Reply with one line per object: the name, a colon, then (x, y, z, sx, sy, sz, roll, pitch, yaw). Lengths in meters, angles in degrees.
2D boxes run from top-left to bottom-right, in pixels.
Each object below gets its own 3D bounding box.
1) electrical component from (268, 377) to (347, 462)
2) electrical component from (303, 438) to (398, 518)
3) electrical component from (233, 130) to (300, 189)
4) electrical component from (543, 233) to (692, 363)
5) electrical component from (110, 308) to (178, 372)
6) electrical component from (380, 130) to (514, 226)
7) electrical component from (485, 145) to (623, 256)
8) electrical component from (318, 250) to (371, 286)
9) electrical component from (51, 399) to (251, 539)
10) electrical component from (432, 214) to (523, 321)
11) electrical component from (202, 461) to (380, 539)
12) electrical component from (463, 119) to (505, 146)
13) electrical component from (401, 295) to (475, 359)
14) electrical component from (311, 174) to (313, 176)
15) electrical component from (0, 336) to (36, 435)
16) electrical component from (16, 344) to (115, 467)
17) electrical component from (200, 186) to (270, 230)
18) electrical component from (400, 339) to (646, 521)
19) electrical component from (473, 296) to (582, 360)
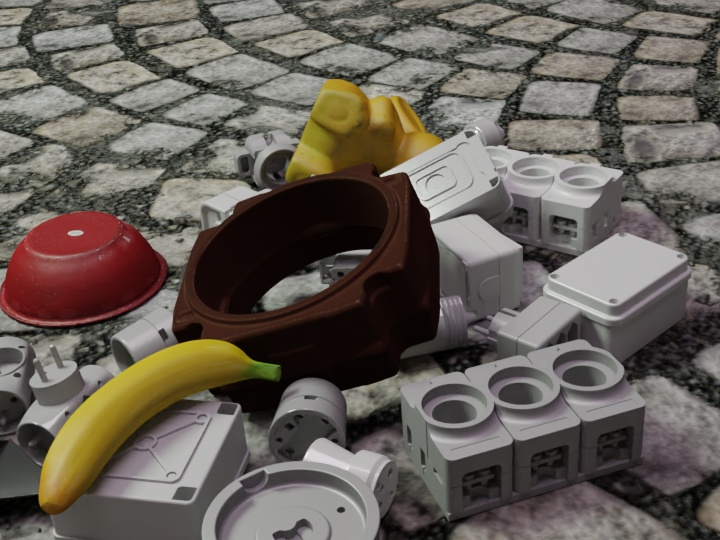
electrical component: (-0.036, 0.111, 0.782, 0.055, 0.055, 0.047, -1, 26, 5)
electrical component: (-0.008, 0.142, 0.732, 0.055, 0.045, 0.045, 11, 34, 25)
electrical component: (-0.093, -0.117, 1.180, 0.078, 0.058, 0.057, -14, 29, -16)
electrical component: (0.215, 0.021, 0.899, 0.113, 0.057, 0.078, -27, 37, -34)
electrical component: (-0.171, 0.066, 0.878, 0.047, 0.055, 0.055, -29, 38, -30)
electrical component: (0.079, -0.068, 1.013, 0.113, 0.057, 0.078, -27, 55, 8)
electrical component: (0.173, -0.074, 1.065, 0.150, 0.061, 0.089, 15, 35, 30)
electrical component: (0.000, 0.000, 0.980, 0.081, 0.042, 0.063, 0, 31, 9)
electrical component: (-0.144, 0.140, 0.743, 0.109, 0.056, 0.108, 3, 31, 12)
electrical component: (0.100, -0.007, 0.958, 0.061, 0.061, 0.096, -16, 32, -19)
electrical component: (-0.040, 0.176, 0.663, 0.108, 0.060, 0.108, -3, 30, 2)
electrical component: (0.129, -0.143, 1.208, 0.062, 0.043, 0.043, -24, 35, -29)
electrical component: (0.056, 0.047, 0.889, 0.081, 0.043, 0.043, -11, 31, -11)
electrical component: (-0.021, -0.059, 1.074, 0.077, 0.043, 0.079, 23, -3, -3)
electrical component: (-0.301, 0.094, 0.856, 0.079, 0.044, 0.077, -9, 30, -7)
electrical component: (-0.223, 0.095, 0.809, 0.043, 0.079, 0.077, -3, 27, 28)
electrical component: (-0.104, -0.043, 1.056, 0.059, 0.053, 0.095, -28, 37, -35)
electrical component: (0.114, 0.106, 0.761, 0.150, 0.061, 0.089, -13, 31, -15)
electrical component: (0.128, 0.054, 0.865, 0.077, 0.047, 0.066, 20, 38, 36)
